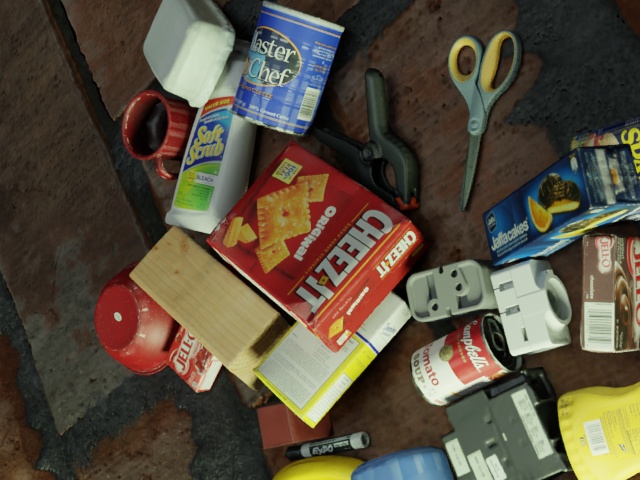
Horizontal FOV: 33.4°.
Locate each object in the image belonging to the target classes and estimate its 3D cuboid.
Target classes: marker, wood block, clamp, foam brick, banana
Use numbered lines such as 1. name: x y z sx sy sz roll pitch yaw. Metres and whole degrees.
1. marker: 0.006 0.249 1.283 0.121 0.020 0.020 -19 76 35
2. wood block: -0.132 0.084 1.338 0.206 0.090 0.090 37 82 32
3. clamp: 0.057 -0.101 1.253 0.120 0.039 0.171 -36 68 44
4. foam brick: -0.031 0.217 1.277 0.053 0.078 0.051 -20 77 36
5. banana: 0.000 0.291 1.278 0.198 0.037 0.069 -27 99 36

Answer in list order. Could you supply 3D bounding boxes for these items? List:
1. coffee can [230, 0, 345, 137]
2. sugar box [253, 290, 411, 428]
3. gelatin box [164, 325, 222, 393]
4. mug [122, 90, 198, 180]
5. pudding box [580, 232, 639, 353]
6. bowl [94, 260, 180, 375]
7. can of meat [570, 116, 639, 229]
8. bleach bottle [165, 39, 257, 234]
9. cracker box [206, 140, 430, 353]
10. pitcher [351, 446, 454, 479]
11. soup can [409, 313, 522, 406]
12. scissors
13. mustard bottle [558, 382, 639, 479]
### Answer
1. coffee can: -0.040 -0.207 1.293 0.103 0.102 0.140 26 103 36
2. sugar box: 0.015 0.118 1.226 0.176 0.048 0.093 -46 57 -7
3. gelatin box: -0.160 0.145 1.410 0.073 0.030 0.089 38 109 33
4. mug: -0.203 -0.138 1.427 0.093 0.081 0.117 -19 76 35
5. pudding box: 0.288 0.051 1.033 0.039 0.089 0.113 2 89 40
6. bowl: -0.262 0.107 1.476 0.162 0.055 0.162 -2 86 37
7. can of meat: 0.302 -0.067 1.051 0.084 0.057 0.102 -17 77 39
8. bleach bottle: -0.130 -0.135 1.385 0.103 0.067 0.251 12 92 38
9. cracker box: -0.008 0.002 1.230 0.164 0.072 0.214 -49 51 -5
10. pitcher: 0.105 0.353 1.137 0.149 0.145 0.243 -13 71 -5
11. soup can: 0.155 0.129 1.145 0.102 0.068 0.068 -32 69 32
12. scissors: 0.162 -0.141 1.188 0.096 0.016 0.202 31 106 36
13. mustard bottle: 0.328 0.173 1.015 0.192 0.058 0.096 -21 76 35
